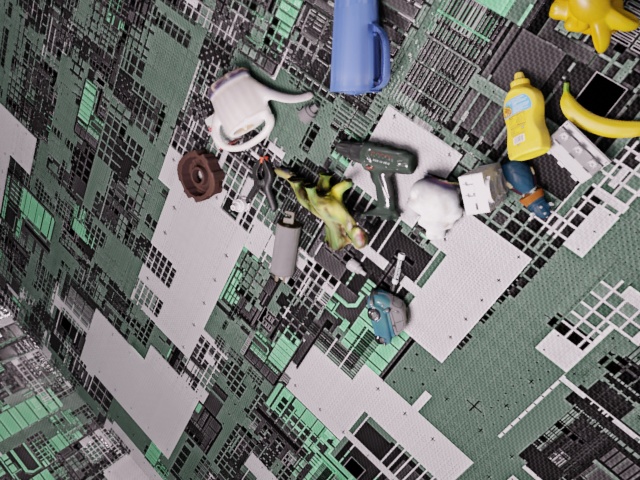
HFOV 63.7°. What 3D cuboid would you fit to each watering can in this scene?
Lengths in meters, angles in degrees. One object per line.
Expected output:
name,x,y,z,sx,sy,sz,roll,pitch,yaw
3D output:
watering can,-0.197,-0.407,1.512,0.344,0.105,0.225,-29,87,22

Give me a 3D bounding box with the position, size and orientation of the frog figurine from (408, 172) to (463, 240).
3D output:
frog figurine,0.283,-0.077,1.280,0.137,0.124,0.158,17,102,7

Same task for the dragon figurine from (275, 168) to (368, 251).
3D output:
dragon figurine,0.004,-0.073,1.458,0.414,0.123,0.238,26,135,55
